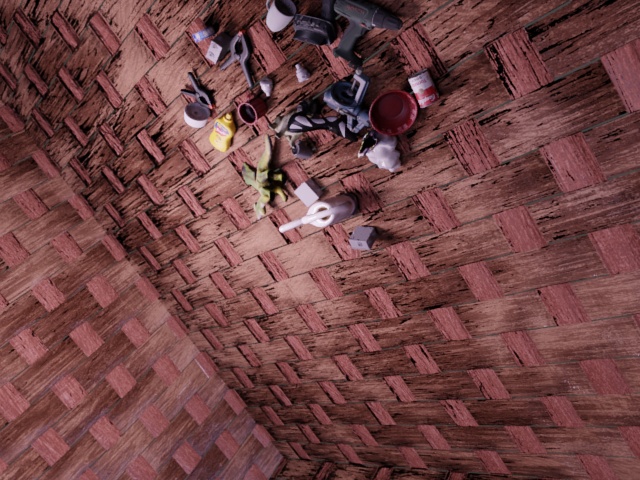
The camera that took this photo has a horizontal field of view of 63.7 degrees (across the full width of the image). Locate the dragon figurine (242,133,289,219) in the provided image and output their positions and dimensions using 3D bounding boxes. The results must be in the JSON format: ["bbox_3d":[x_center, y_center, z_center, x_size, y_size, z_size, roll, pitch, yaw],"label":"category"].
[{"bbox_3d":[-0.263,-0.275,2.224,0.244,0.124,0.403,15,122,39],"label":"dragon figurine"}]

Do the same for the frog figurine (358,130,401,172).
[{"bbox_3d":[0.228,-0.318,1.820,0.158,0.126,0.135,19,136,-27],"label":"frog figurine"}]

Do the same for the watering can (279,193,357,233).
[{"bbox_3d":[0.006,-0.103,2.053,0.344,0.226,0.104,-16,93,45],"label":"watering can"}]
